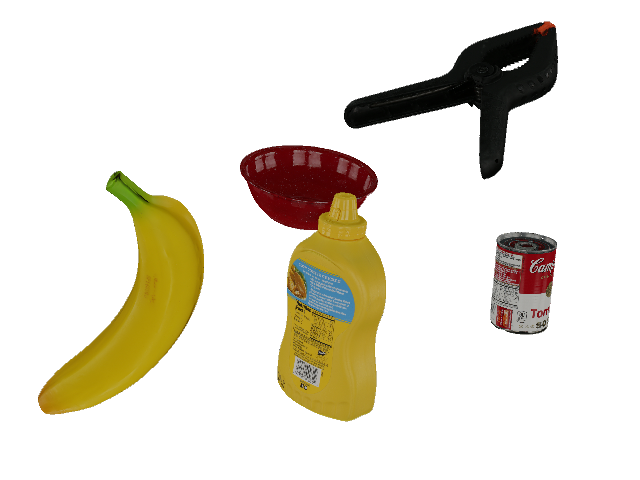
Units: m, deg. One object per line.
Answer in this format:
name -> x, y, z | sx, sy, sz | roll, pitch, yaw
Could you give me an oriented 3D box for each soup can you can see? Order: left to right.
soup can -> 0.232, 0.049, 1.224 | 0.068, 0.102, 0.068 | 2, 18, -1

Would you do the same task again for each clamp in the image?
clamp -> 0.147, -0.129, 0.933 | 0.209, 0.036, 0.165 | -33, 43, -23

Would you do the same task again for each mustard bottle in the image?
mustard bottle -> 0.012, 0.052, 0.920 | 0.058, 0.192, 0.096 | -13, 26, -42

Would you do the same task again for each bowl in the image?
bowl -> -0.016, -0.056, 1.245 | 0.162, 0.055, 0.162 | 6, 27, -3

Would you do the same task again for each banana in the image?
banana -> -0.111, 0.040, 0.624 | 0.069, 0.198, 0.037 | 20, 36, -9
